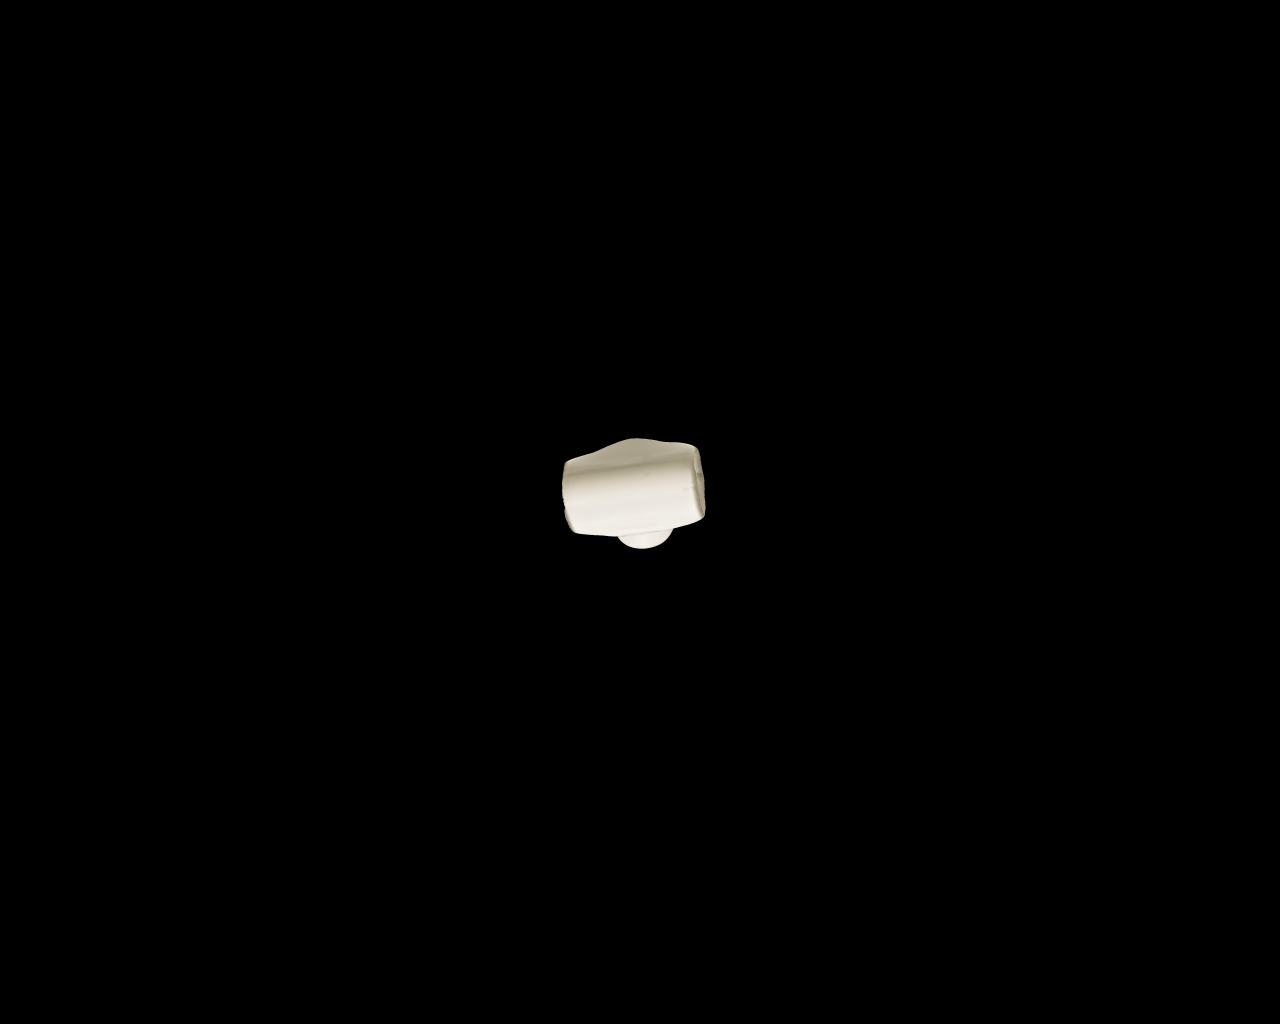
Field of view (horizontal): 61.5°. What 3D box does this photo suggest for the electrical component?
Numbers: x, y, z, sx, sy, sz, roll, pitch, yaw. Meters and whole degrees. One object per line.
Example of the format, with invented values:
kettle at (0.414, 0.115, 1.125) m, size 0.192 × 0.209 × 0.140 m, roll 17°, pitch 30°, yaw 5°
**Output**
electrical component at (0.001, -0.003, 0.650) m, size 0.077 × 0.043 × 0.079 m, roll -7°, pitch -39°, yaw 9°
